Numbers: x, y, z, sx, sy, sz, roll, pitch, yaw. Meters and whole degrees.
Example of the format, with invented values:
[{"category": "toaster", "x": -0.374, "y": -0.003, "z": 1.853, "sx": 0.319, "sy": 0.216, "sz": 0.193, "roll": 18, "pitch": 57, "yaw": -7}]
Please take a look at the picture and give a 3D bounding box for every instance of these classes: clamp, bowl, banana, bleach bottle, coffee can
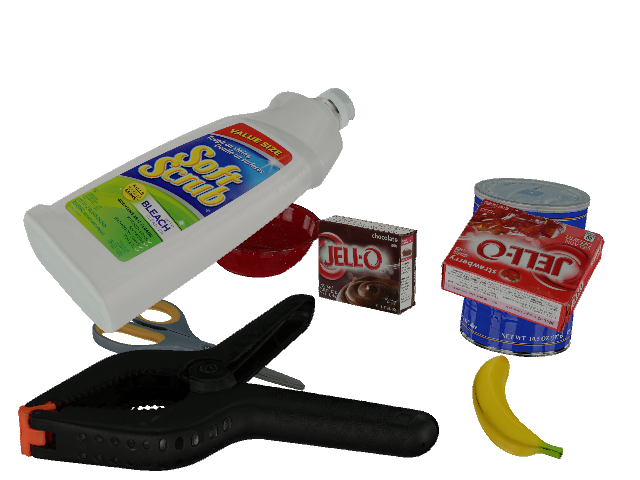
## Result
[{"category": "clamp", "x": -0.061, "y": 0.081, "z": 0.593, "sx": 0.209, "sy": 0.036, "sz": 0.165, "roll": -5, "pitch": 24, "yaw": -18}, {"category": "bowl", "x": -0.080, "y": 0.001, "z": 1.321, "sx": 0.162, "sy": 0.055, "sz": 0.162, "roll": 4, "pitch": 25, "yaw": -2}, {"category": "banana", "x": 0.205, "y": 0.187, "z": 1.199, "sx": 0.069, "sy": 0.037, "sz": 0.198, "roll": 11, "pitch": 24, "yaw": -15}, {"category": "bleach bottle", "x": -0.081, "y": -0.042, "z": 0.774, "sx": 0.250, "sy": 0.103, "sz": 0.068, "roll": -37, "pitch": -24, "yaw": -23}, {"category": "coffee can", "x": 0.185, "y": 0.022, "z": 0.976, "sx": 0.103, "sy": 0.140, "sz": 0.103, "roll": 3, "pitch": 16, "yaw": -1}]

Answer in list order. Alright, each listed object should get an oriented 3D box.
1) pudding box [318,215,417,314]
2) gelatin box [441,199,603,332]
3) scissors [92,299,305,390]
[{"category": "pudding box", "x": 0.051, "y": 0.025, "z": 1.171, "sx": 0.114, "sy": 0.090, "sz": 0.039, "roll": 10, "pitch": 19, "yaw": 34}, {"category": "gelatin box", "x": 0.136, "y": 0.015, "z": 0.719, "sx": 0.089, "sy": 0.030, "sz": 0.073, "roll": 19, "pitch": 48, "yaw": 22}, {"category": "scissors", "x": -0.106, "y": 0.091, "z": 0.978, "sx": 0.202, "sy": 0.016, "sz": 0.096, "roll": 10, "pitch": 28, "yaw": 4}]
